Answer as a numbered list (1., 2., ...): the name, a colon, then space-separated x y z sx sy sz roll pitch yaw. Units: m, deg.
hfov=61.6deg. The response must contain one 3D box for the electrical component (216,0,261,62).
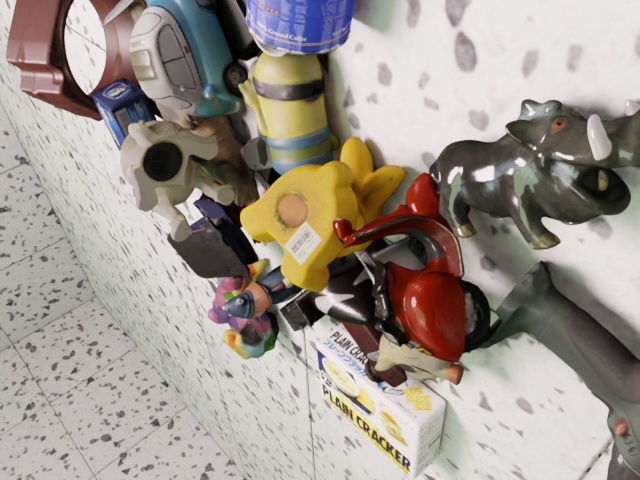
1. electrical component: -0.094 -0.275 0.614 0.114 0.058 0.134 60 152 -10

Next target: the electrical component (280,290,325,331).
1. electrical component: -0.023 0.112 0.886 0.047 0.075 0.119 57 155 -2

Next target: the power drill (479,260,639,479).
1. power drill: 0.245 0.130 0.485 0.207 0.086 0.231 44 149 28

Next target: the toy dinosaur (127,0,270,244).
1. toy dinosaur: -0.189 -0.198 0.787 0.199 0.105 0.470 12 130 52

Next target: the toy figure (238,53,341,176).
1. toy figure: -0.025 -0.136 0.628 0.089 0.082 0.180 2 115 34

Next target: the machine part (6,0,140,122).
1. machine part: -0.351 -0.293 0.810 0.087 0.201 0.201 9 88 18

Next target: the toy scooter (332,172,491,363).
1. toy scooter: 0.082 0.025 0.508 0.075 0.135 0.184 132 134 -74

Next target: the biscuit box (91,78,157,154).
1. biscuit box: -0.283 -0.152 0.846 0.063 0.059 0.202 37 154 29

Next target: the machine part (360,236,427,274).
1. machine part: 0.097 0.025 0.650 0.084 0.039 0.139 61 153 3

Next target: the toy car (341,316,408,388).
1. toy car: 0.062 0.120 0.782 0.202 0.053 0.089 52 141 15

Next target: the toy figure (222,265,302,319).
1. toy figure: -0.084 0.084 0.864 0.058 0.154 0.064 48 149 19

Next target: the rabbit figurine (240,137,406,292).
1. rabbit figurine: 0.018 -0.035 0.611 0.122 0.173 0.162 38 103 28

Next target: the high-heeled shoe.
1. high-heeled shoe: -0.001 -0.002 0.694 0.249 0.086 0.145 41 152 55

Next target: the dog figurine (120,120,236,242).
1. dog figurine: -0.221 -0.110 0.705 0.191 0.121 0.172 37 151 40

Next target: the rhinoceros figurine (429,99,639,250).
1. rhinoceros figurine: 0.172 -0.055 0.424 0.190 0.073 0.112 -1 108 59

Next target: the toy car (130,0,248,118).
1. toy car: -0.158 -0.206 0.609 0.109 0.103 0.161 12 130 40

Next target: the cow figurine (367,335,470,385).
1. cow figurine: 0.115 0.117 0.644 0.127 0.085 0.194 18 153 28

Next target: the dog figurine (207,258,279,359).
1. dog figurine: -0.143 0.121 1.048 0.191 0.108 0.219 50 148 14

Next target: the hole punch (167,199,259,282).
1. hole punch: -0.160 -0.004 0.860 0.116 0.092 0.142 -2 132 32
